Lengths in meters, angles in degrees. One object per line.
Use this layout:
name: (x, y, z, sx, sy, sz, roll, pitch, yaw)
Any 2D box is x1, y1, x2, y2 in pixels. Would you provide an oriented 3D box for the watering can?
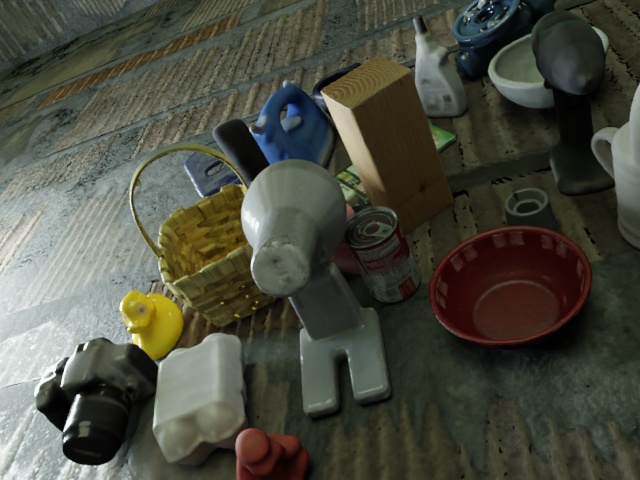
watering can: (0.347, -0.085, 0.557, 0.172, 0.195, 0.101, 8, 50, 39)

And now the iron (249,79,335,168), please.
iron: (-0.052, -0.202, 0.999, 0.118, 0.142, 0.258, -8, 41, 26)

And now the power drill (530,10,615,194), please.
power drill: (0.298, -0.162, 0.669, 0.075, 0.209, 0.229, -14, 39, 19)

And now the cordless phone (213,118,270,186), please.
cordless phone: (-0.137, -0.094, 0.887, 0.147, 0.185, 0.094, -27, 36, 2)

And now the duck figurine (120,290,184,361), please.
duck figurine: (-0.243, 0.105, 0.801, 0.077, 0.086, 0.104, -22, 37, 8)

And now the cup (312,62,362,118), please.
cup: (0.051, -0.256, 1.036, 0.091, 0.095, 0.118, 12, 52, 41)

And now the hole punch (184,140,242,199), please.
hole punch: (-0.173, -0.119, 1.020, 0.109, 0.091, 0.100, -32, 37, -5)

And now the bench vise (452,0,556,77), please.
bench vise: (0.299, -0.413, 0.959, 0.207, 0.220, 0.121, -39, 38, -14)

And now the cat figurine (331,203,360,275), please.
cat figurine: (0.007, 0.003, 0.736, 0.128, 0.118, 0.067, -44, 39, -20)

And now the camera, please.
camera: (-0.286, 0.200, 0.703, 0.143, 0.101, 0.136, -20, 37, 11)

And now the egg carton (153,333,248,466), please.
egg carton: (-0.133, 0.179, 0.657, 0.107, 0.070, 0.150, -24, 37, 6)

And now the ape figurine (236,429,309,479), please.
ape figurine: (-0.051, 0.214, 0.543, 0.078, 0.092, 0.075, -41, 38, -17)

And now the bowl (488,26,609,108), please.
bowl: (0.342, -0.247, 0.856, 0.167, 0.075, 0.167, -17, 38, 14)

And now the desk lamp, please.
desk lamp: (-0.008, 0.042, 0.618, 0.118, 0.214, 0.203, -20, 37, 11)

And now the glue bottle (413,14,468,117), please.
glue bottle: (0.180, -0.276, 0.912, 0.077, 0.173, 0.037, 10, 51, 40)
